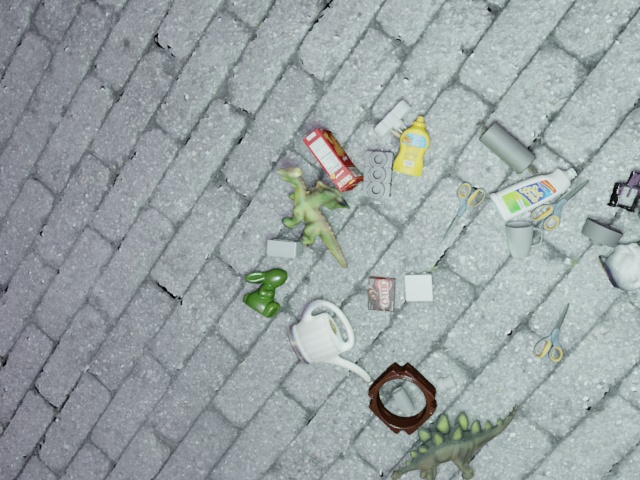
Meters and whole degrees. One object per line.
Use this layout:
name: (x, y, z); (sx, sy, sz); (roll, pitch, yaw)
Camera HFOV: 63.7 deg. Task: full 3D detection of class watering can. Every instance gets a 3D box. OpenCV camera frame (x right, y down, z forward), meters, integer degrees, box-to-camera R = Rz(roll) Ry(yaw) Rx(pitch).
watering can: (0.024, 0.376, 1.798); (0.223, 0.105, 0.346); (-23, 98, 15)

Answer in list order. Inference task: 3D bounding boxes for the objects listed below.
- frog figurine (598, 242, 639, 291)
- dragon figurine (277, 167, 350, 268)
frog figurine: (0.929, 0.073, 1.527); (0.158, 0.122, 0.139); (-30, 68, 27)
dragon figurine: (0.005, -0.085, 1.699); (0.409, 0.124, 0.239); (43, 144, -7)
